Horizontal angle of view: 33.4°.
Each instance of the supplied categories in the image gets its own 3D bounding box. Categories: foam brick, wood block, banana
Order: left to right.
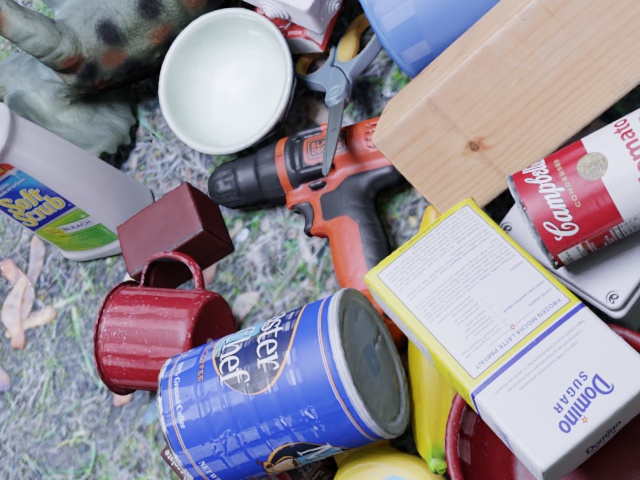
[{"bbox_3d":[-0.122,-0.001,0.895,0.078,0.053,0.051,-32,60,13],"label":"foam brick"},{"bbox_3d":[0.084,0.074,0.749,0.037,0.070,0.198,5,64,-8],"label":"banana"},{"bbox_3d":[0.143,-0.115,0.724,0.091,0.090,0.206,45,117,-10],"label":"wood block"}]

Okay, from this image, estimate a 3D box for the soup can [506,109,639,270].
[{"bbox_3d":[0.178,-0.033,0.666,0.102,0.068,0.068,-28,60,16],"label":"soup can"}]

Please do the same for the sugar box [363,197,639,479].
[{"bbox_3d":[0.117,0.060,0.674,0.093,0.048,0.176,-38,59,-6],"label":"sugar box"}]

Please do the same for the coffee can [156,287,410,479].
[{"bbox_3d":[-0.024,0.104,0.723,0.140,0.102,0.103,-22,62,21],"label":"coffee can"}]

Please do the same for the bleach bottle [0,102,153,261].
[{"bbox_3d":[-0.244,-0.055,0.863,0.103,0.250,0.068,-11,66,25],"label":"bleach bottle"}]

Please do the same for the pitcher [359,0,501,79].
[{"bbox_3d":[0.147,-0.230,0.794,0.243,0.145,0.149,-29,24,20],"label":"pitcher"}]

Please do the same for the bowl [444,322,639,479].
[{"bbox_3d":[0.163,0.134,0.675,0.162,0.055,0.162,-9,59,15],"label":"bowl"}]

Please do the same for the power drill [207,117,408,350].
[{"bbox_3d":[-0.005,0.001,0.828,0.185,0.057,0.187,-14,65,24],"label":"power drill"}]

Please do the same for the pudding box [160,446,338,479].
[{"bbox_3d":[-0.054,0.166,0.802,0.090,0.039,0.114,-51,56,3],"label":"pudding box"}]

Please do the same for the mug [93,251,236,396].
[{"bbox_3d":[-0.118,0.067,0.843,0.082,0.093,0.117,1,83,24],"label":"mug"}]

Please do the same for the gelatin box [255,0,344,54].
[{"bbox_3d":[-0.021,-0.197,0.912,0.089,0.030,0.073,8,73,50],"label":"gelatin box"}]

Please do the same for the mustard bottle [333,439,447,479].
[{"bbox_3d":[0.053,0.203,0.718,0.096,0.058,0.192,-36,58,22],"label":"mustard bottle"}]

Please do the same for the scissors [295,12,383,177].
[{"bbox_3d":[0.001,-0.113,0.849,0.096,0.016,0.201,-12,41,38],"label":"scissors"}]
